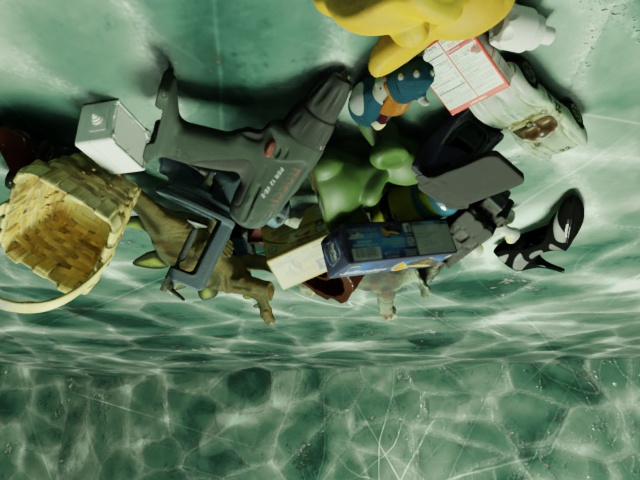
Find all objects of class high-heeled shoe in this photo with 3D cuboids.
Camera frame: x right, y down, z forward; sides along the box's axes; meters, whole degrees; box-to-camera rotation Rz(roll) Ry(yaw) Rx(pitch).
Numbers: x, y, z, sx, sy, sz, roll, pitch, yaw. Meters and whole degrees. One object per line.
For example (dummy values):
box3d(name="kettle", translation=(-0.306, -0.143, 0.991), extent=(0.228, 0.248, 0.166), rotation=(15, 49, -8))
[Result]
box3d(name="high-heeled shoe", translation=(0.402, -0.018, 1.009), extent=(0.145, 0.086, 0.248), rotation=(24, 150, 29))

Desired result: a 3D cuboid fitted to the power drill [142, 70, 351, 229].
box3d(name="power drill", translation=(-0.097, -0.132, 0.650), extent=(0.207, 0.086, 0.232), rotation=(14, 123, -22))

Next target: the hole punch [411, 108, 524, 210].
box3d(name="hole punch", translation=(0.190, -0.106, 0.710), extent=(0.116, 0.092, 0.142), rotation=(-25, 154, 33))

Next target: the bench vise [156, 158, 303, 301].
box3d(name="bench vise", translation=(-0.149, -0.024, 0.778), extent=(0.223, 0.240, 0.129), rotation=(27, 174, -24))

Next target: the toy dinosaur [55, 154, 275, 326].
box3d(name="toy dinosaur", translation=(-0.222, 0.009, 0.909), extent=(0.199, 0.105, 0.470), rotation=(-16, 129, 26))

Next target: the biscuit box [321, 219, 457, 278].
box3d(name="biscuit box", translation=(0.101, 0.010, 0.777), extent=(0.202, 0.059, 0.063), rotation=(-4, 160, -32))

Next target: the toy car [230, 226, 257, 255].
box3d(name="toy car", translation=(-0.184, 0.028, 1.076), extent=(0.162, 0.109, 0.103), rotation=(-24, 174, 24))

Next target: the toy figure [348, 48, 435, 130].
box3d(name="toy figure", translation=(0.075, -0.160, 0.590), extent=(0.058, 0.064, 0.154), rotation=(-33, -172, -13))

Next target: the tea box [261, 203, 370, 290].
box3d(name="tea box", translation=(-0.002, -0.003, 0.852), extent=(0.170, 0.098, 0.068), rotation=(-24, 125, 5))

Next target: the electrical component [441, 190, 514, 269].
box3d(name="electrical component", translation=(0.243, -0.032, 0.854), extent=(0.058, 0.115, 0.134), rotation=(41, 133, 0))

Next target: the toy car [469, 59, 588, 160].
box3d(name="toy car", translation=(0.254, -0.154, 0.655), extent=(0.201, 0.056, 0.073), rotation=(18, 152, -37))

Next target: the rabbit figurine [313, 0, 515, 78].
box3d(name="rabbit figurine", translation=(0.092, -0.207, 0.466), extent=(0.173, 0.122, 0.162), rotation=(-8, 168, -35))

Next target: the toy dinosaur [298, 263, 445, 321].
box3d(name="toy dinosaur", translation=(0.074, 0.054, 1.107), extent=(0.405, 0.131, 0.192), rotation=(10, 140, -4))

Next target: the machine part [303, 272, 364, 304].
box3d(name="machine part", translation=(0.001, 0.040, 0.989), extent=(0.179, 0.056, 0.179), rotation=(28, 151, 17))

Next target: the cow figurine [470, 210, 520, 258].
box3d(name="cow figurine", translation=(0.267, -0.015, 0.980), extent=(0.098, 0.068, 0.167), rotation=(23, 146, -31))

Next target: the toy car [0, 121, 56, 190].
box3d(name="toy car", translation=(-0.422, -0.111, 0.783), extent=(0.089, 0.053, 0.202), rotation=(24, 153, -6))

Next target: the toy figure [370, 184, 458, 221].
box3d(name="toy figure", translation=(0.157, -0.061, 0.844), extent=(0.089, 0.082, 0.180), rotation=(-17, 178, -45))

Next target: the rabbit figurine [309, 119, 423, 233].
box3d(name="rabbit figurine", translation=(0.071, -0.108, 0.744), extent=(0.170, 0.121, 0.159), rotation=(-17, 151, -5))

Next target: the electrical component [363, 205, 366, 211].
box3d(name="electrical component", translation=(0.034, -0.049, 0.940), extent=(0.078, 0.045, 0.102), rotation=(-23, 166, -17))
